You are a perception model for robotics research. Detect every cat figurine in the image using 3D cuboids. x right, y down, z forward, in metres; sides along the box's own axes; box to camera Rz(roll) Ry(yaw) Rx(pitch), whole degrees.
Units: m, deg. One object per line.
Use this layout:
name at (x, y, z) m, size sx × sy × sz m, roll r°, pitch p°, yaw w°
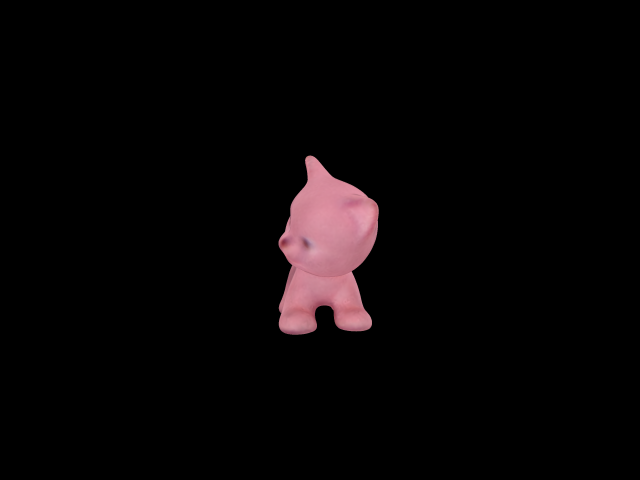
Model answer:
cat figurine at (0.004, 0.001, 0.400) m, size 0.067 × 0.118 × 0.127 m, roll 0°, pitch 4°, yaw -6°
